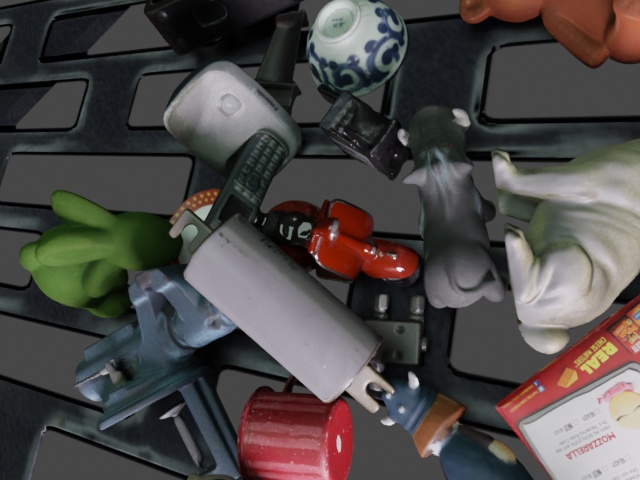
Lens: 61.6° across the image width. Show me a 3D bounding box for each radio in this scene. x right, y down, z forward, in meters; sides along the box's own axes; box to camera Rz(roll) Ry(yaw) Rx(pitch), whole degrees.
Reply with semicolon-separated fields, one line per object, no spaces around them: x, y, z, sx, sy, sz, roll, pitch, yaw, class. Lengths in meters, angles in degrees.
-0.106;-0.329;0.675;0.230;0.073;0.131;-14;51;24;radio

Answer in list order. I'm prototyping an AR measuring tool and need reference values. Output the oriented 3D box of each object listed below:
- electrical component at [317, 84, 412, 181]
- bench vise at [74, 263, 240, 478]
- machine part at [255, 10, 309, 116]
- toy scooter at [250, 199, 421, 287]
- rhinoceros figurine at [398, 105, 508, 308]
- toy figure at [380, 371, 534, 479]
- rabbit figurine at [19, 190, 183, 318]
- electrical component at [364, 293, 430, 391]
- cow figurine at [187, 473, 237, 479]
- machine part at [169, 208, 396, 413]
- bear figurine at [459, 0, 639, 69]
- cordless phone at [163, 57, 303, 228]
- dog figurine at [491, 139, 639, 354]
0.035;-0.118;0.562;0.119;0.074;0.047;35;92;25;electrical component
-0.134;0.151;0.549;0.224;0.129;0.240;-29;83;7;bench vise
-0.050;-0.211;0.652;0.084;0.039;0.139;13;83;34;machine part
-0.001;-0.002;0.512;0.184;0.135;0.075;12;82;30;toy scooter
0.111;-0.030;0.477;0.073;0.112;0.190;-15;62;26;rhinoceros figurine
0.113;0.174;0.450;0.064;0.057;0.155;-46;56;-1;toy figure
-0.246;0.003;0.621;0.170;0.159;0.121;-17;59;24;rabbit figurine
0.072;0.097;0.512;0.063;0.021;0.094;0;75;26;electrical component
-0.051;0.259;0.441;0.085;0.194;0.127;-24;31;23;cow figurine
-0.033;0.058;0.471;0.243;0.079;0.079;41;96;5;machine part
0.223;-0.237;0.475;0.196;0.132;0.120;36;91;24;bear figurine
-0.111;-0.081;0.571;0.089;0.146;0.184;-1;60;44;cordless phone
0.239;-0.006;0.408;0.191;0.121;0.172;-7;81;19;dog figurine
